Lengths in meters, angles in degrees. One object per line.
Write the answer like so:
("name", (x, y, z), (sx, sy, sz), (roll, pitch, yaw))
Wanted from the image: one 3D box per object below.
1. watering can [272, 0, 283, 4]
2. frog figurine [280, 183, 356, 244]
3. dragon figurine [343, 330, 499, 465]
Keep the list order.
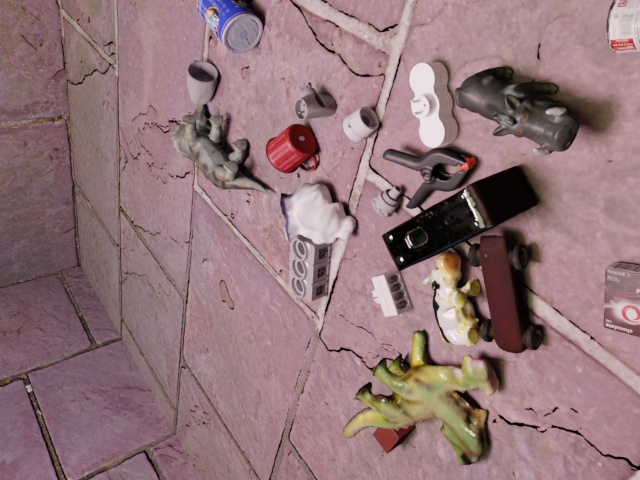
("watering can", (0.014, -0.551, 0.904), (0.228, 0.105, 0.340), (48, 135, 30))
("frog figurine", (0.003, -0.057, 1.134), (0.159, 0.123, 0.136), (2, 98, 15))
("dragon figurine", (0.202, 0.338, 0.994), (0.245, 0.123, 0.401), (40, 128, 24))
